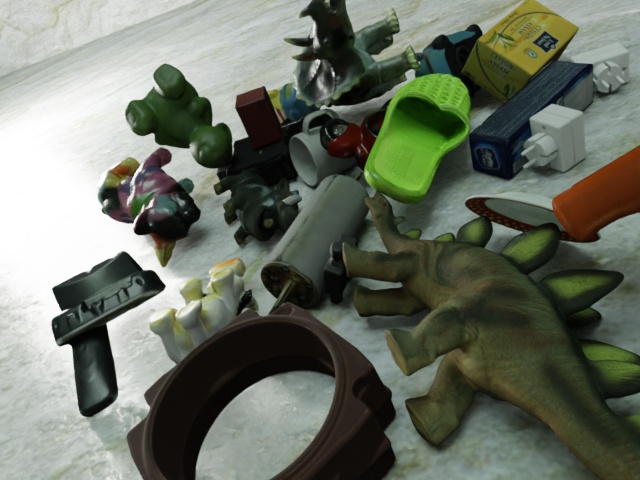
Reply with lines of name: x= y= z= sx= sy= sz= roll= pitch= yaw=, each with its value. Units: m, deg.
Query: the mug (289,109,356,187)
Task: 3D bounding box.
mug: x=0.014 y=-0.150 z=0.826 sx=0.107 sy=0.109 sz=0.081 roll=-26 pitch=33 yaw=-24

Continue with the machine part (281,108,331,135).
machine part: x=-0.018 y=-0.196 z=0.934 sx=0.139 sy=0.084 sz=0.039 roll=8 pitch=77 yaw=50

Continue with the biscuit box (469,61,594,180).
biscuit box: x=0.284 y=-0.163 z=0.717 sx=0.203 sy=0.059 sz=0.063 roll=-39 pitch=39 yaw=-21

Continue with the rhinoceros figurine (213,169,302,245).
rhinoceros figurine: x=-0.083 y=-0.045 z=0.777 sx=0.112 sy=0.073 sz=0.191 roll=-24 pitch=32 yaw=-19

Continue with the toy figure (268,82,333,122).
toy figure: x=-0.061 y=-0.256 z=1.025 sx=0.180 sy=0.082 sz=0.089 roll=-14 pitch=16 yaw=26

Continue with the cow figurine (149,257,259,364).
cow figurine: x=-0.117 y=0.086 z=0.618 sx=0.068 sy=0.098 sz=0.167 roll=-16 pitch=17 yaw=22

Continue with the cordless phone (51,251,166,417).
cordless phone: x=-0.257 y=0.116 z=0.675 sx=0.147 sy=0.088 sz=0.184 roll=-28 pitch=47 yaw=-6

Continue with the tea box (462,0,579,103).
tea box: x=0.306 y=-0.288 z=0.819 sx=0.098 sy=0.068 sz=0.169 roll=38 pitch=58 yaw=13

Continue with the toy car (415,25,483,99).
toy car: x=0.210 y=-0.278 z=0.878 sx=0.162 sy=0.109 sz=0.103 roll=-40 pitch=14 yaw=-33

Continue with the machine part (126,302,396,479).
machine part: x=-0.052 y=0.161 z=0.474 sx=0.201 sy=0.087 sz=0.202 roll=-39 pitch=36 yaw=-18

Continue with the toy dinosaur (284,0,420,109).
toy dinosaur: x=0.051 y=-0.280 z=0.898 sx=0.192 sy=0.131 sz=0.405 roll=-21 pitch=1 yaw=6

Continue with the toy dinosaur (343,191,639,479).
toy dinosaur: x=0.152 y=0.076 z=0.452 sx=0.199 sy=0.104 sz=0.472 roll=-23 pitch=41 yaw=-5

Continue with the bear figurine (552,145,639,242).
bear figurine: x=0.296 y=0.010 z=0.412 sx=0.132 sy=0.196 sz=0.120 roll=-36 pitch=-6 yaw=37

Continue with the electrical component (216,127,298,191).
electrical component: x=-0.105 y=-0.129 z=0.905 sx=0.134 sy=0.058 sz=0.115 roll=-17 pitch=34 yaw=10

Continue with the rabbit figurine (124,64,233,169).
rabbit figurine: x=-0.209 y=-0.171 z=0.879 sx=0.121 sy=0.159 sz=0.170 roll=-45 pitch=75 yaw=2

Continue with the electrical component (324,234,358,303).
electrical component: x=0.024 y=0.026 z=0.597 sx=0.021 sy=0.093 sz=0.063 roll=15 pitch=50 yaw=15

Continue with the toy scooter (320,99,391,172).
toy scooter: x=0.101 y=-0.135 z=0.765 sx=0.184 sy=0.075 sz=0.135 roll=-21 pitch=54 yaw=-28

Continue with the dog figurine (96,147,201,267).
dog figurine: x=-0.280 y=-0.045 z=0.859 sx=0.192 sy=0.108 sz=0.219 roll=-19 pitch=38 yaw=6

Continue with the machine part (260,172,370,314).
machine part: x=-0.001 y=-0.002 z=0.663 sx=0.079 sy=0.079 sz=0.243 roll=2 pitch=43 yaw=32
